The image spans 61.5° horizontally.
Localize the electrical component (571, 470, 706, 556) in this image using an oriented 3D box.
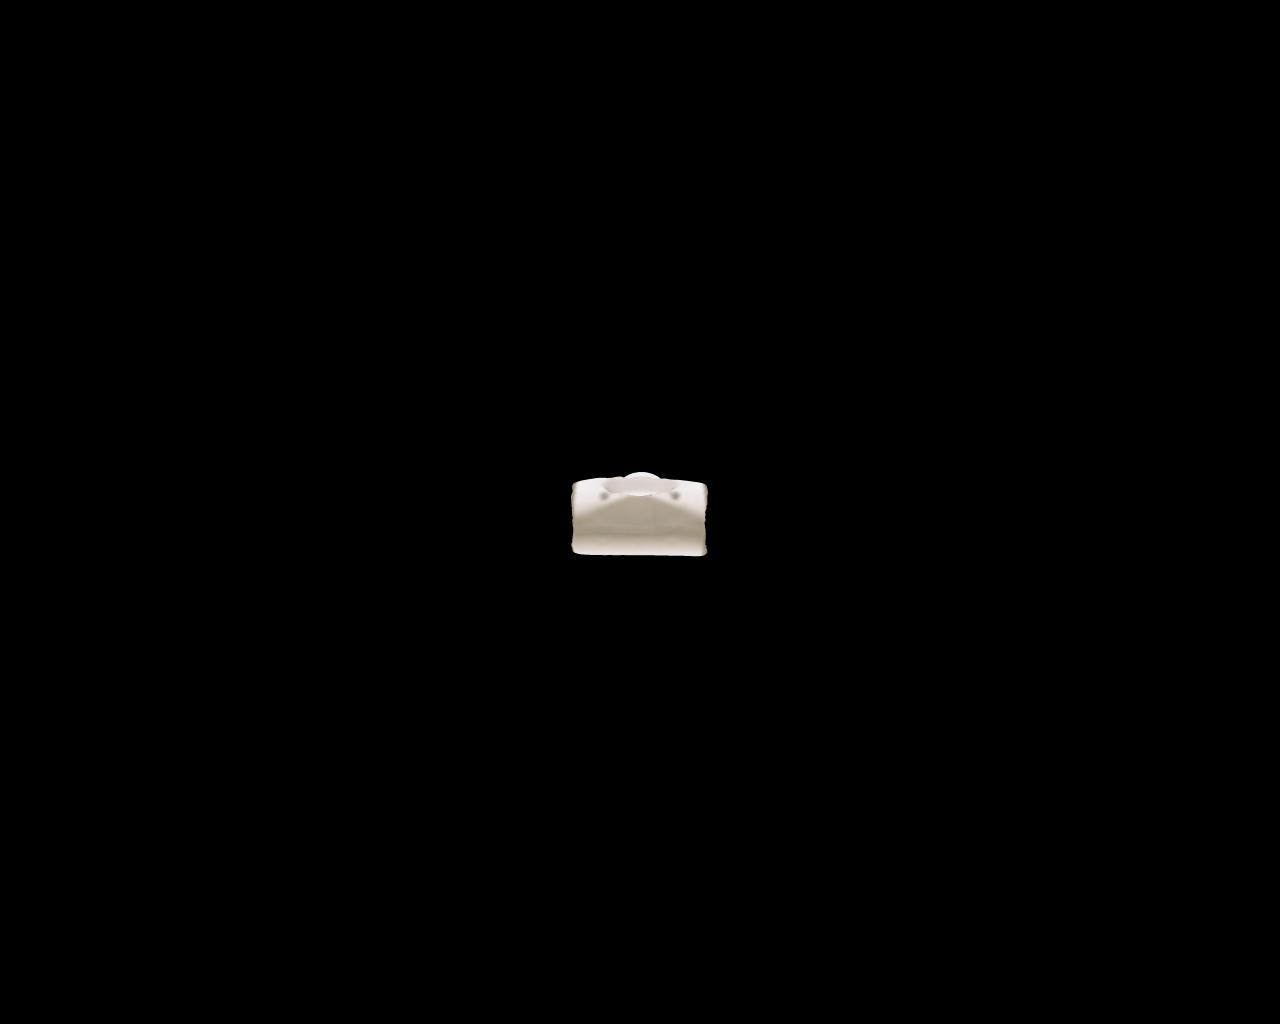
[{"bbox_3d":[0.001,-0.003,0.650,0.077,0.044,0.079,1,20,2],"label":"electrical component"}]
